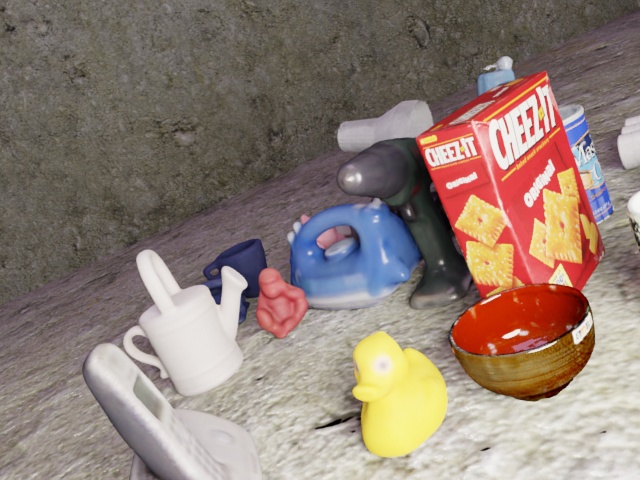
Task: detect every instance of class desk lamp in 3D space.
[{"bbox_3d":[0.132,-0.140,1.076,0.202,0.214,0.118,-14,17,37],"label":"desk lamp"}]

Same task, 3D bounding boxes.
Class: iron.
[{"bbox_3d":[0.025,0.015,0.825,0.257,0.141,0.119,-13,18,41],"label":"iron"}]

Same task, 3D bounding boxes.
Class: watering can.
[{"bbox_3d":[-0.180,0.096,0.763,0.173,0.194,0.100,-30,15,-23],"label":"watering can"}]

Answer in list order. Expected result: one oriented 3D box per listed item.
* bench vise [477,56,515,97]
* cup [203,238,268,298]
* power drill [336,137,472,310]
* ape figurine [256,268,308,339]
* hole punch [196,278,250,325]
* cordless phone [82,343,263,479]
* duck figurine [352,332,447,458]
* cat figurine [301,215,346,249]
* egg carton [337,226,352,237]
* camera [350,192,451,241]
[{"bbox_3d":[0.268,-0.149,0.858,0.208,0.220,0.121,-31,15,-26],"label":"bench vise"},{"bbox_3d":[-0.142,0.063,1.033,0.118,0.095,0.091,-28,14,-13],"label":"cup"},{"bbox_3d":[0.114,-0.028,0.692,0.075,0.208,0.230,-15,16,33],"label":"power drill"},{"bbox_3d":[-0.061,0.084,0.820,0.078,0.092,0.076,-25,14,-2],"label":"ape figurine"},{"bbox_3d":[-0.182,0.104,0.954,0.108,0.091,0.101,-24,14,3],"label":"hole punch"},{"bbox_3d":[-0.124,0.151,0.474,0.094,0.185,0.147,-27,14,-8],"label":"cordless phone"},{"bbox_3d":[0.061,0.118,0.490,0.077,0.086,0.105,-15,17,35],"label":"duck figurine"},{"bbox_3d":[0.009,0.003,0.950,0.067,0.118,0.128,-18,15,25],"label":"cat figurine"},{"bbox_3d":[0.037,-0.014,1.072,0.150,0.069,0.107,-18,15,27],"label":"egg carton"},{"bbox_3d":[0.138,-0.040,0.925,0.143,0.101,0.136,-34,16,-34],"label":"camera"}]
